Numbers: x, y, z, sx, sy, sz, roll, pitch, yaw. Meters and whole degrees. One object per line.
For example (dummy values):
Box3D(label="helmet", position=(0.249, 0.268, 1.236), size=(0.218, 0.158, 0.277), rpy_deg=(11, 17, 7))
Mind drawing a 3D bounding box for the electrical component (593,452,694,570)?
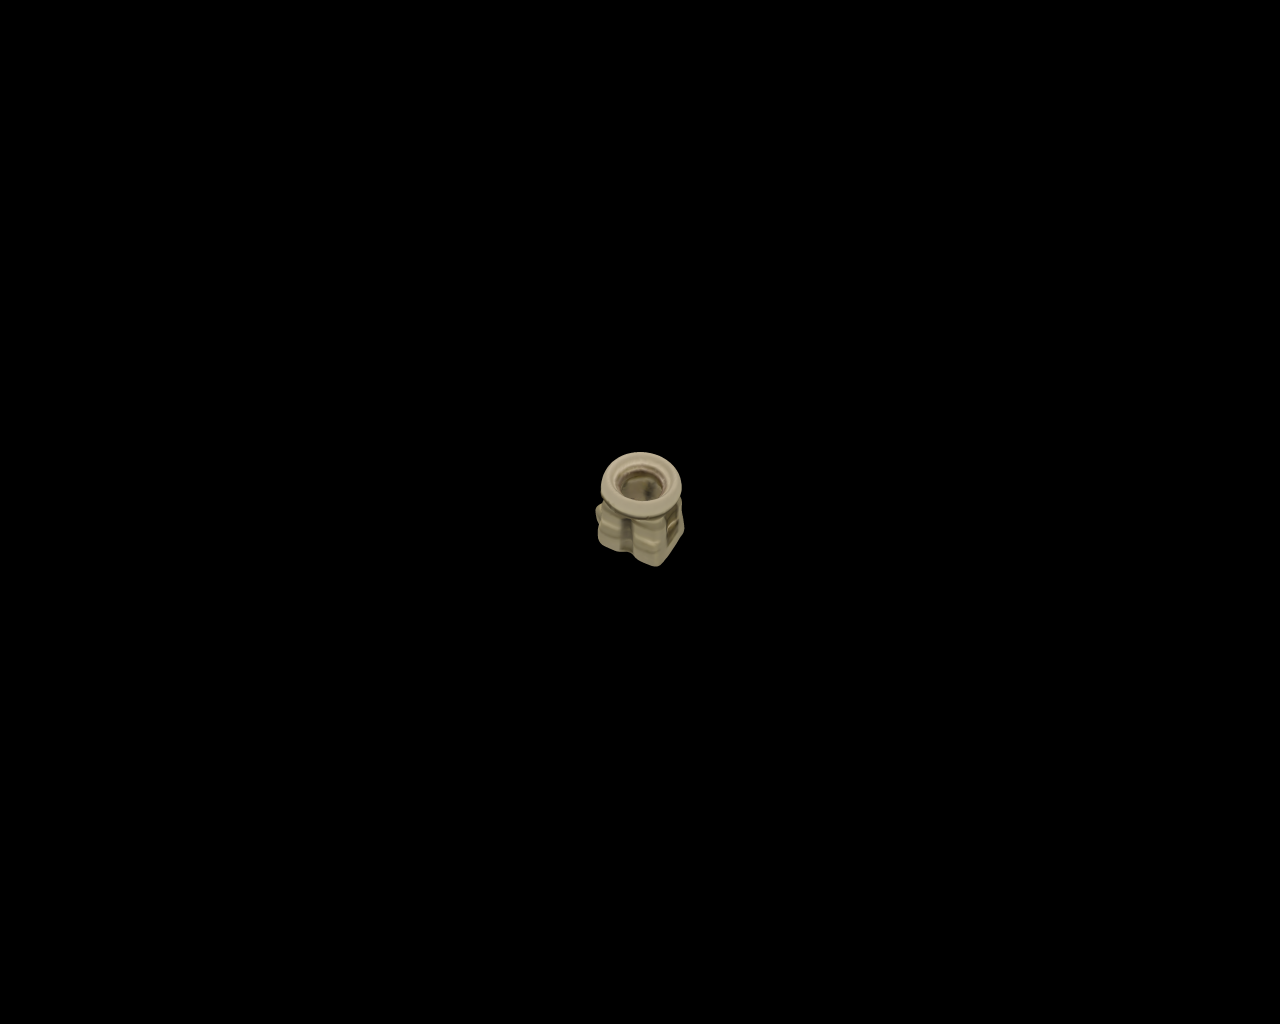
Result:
Box3D(label="electrical component", position=(0.001, -0.003, 0.650), size=(0.066, 0.048, 0.055), rpy_deg=(22, -38, 18))
